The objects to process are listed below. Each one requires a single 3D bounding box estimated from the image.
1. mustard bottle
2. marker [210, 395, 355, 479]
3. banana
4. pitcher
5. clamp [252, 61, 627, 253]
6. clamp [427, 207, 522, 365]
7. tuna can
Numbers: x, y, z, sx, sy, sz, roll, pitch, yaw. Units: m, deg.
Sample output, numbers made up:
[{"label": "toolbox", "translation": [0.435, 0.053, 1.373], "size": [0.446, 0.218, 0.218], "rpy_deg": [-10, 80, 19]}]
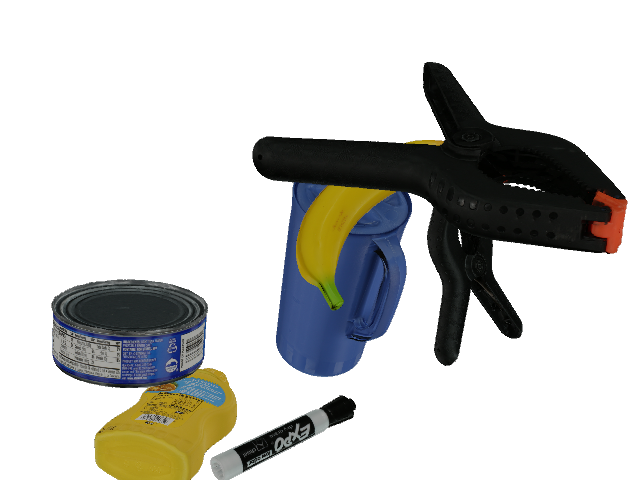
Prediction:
[{"label": "mustard bottle", "translation": [-0.135, 0.171, 1.040], "size": [0.096, 0.058, 0.191], "rpy_deg": [6, 18, 16]}, {"label": "marker", "translation": [-0.024, 0.140, 0.765], "size": [0.120, 0.020, 0.020], "rpy_deg": [-21, 11, -32]}, {"label": "banana", "translation": [0.035, -0.027, 0.856], "size": [0.069, 0.197, 0.037], "rpy_deg": [36, -31, 5]}, {"label": "pitcher", "translation": [0.022, 0.046, 1.225], "size": [0.145, 0.243, 0.149], "rpy_deg": [15, 38, 5]}, {"label": "clamp", "translation": [0.074, -0.042, 0.610], "size": [0.164, 0.036, 0.210], "rpy_deg": [-25, 39, -29]}, {"label": "clamp", "translation": [0.135, 0.035, 1.027], "size": [0.039, 0.171, 0.120], "rpy_deg": [-13, 9, 43]}, {"label": "tuna can", "translation": [-0.106, 0.051, 0.597], "size": [0.086, 0.034, 0.086], "rpy_deg": [4, 16, -1]}]
